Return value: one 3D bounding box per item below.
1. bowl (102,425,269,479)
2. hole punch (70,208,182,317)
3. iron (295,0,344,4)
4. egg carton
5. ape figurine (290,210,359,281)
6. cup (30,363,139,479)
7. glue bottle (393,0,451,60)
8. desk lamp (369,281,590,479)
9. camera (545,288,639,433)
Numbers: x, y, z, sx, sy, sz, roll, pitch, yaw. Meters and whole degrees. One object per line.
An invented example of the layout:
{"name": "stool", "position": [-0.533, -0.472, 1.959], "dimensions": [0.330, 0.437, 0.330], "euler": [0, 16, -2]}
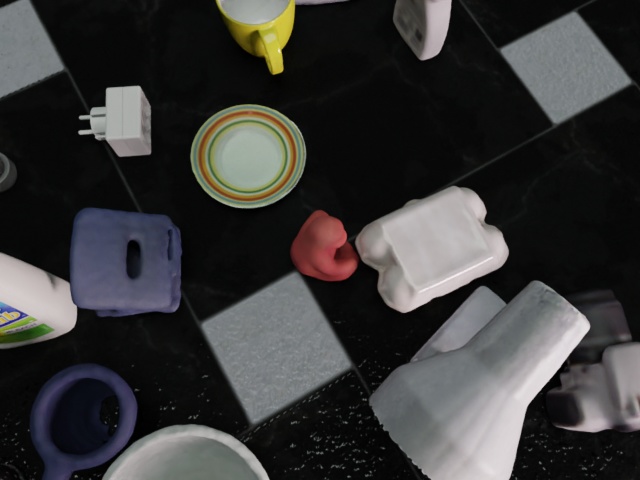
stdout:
{"name": "bowl", "position": [-0.121, 0.258, 0.534], "dimensions": [0.167, 0.075, 0.167], "euler": [0, 74, -1]}
{"name": "hole punch", "position": [-0.196, 0.021, 0.593], "dimensions": [0.101, 0.091, 0.108], "euler": [-4, 74, -2]}
{"name": "iron", "position": [0.021, -0.378, 0.688], "dimensions": [0.258, 0.141, 0.118], "euler": [-20, 75, -7]}
{"name": "egg carton", "position": [0.119, 0.007, 0.616], "dimensions": [0.150, 0.069, 0.107], "euler": [-25, 76, -8]}
{"name": "ape figurine", "position": [0.006, 0.002, 0.603], "dimensions": [0.076, 0.092, 0.078], "euler": [-8, 74, -4]}
{"name": "cup", "position": [-0.216, 0.180, 0.544], "dimensions": [0.091, 0.095, 0.118], "euler": [19, 74, 4]}
{"name": "glue bottle", "position": [0.124, -0.283, 0.647], "dimensions": [0.037, 0.173, 0.078], "euler": [-27, 76, -9]}
{"name": "desk lamp", "position": [0.139, 0.119, 0.509], "dimensions": [0.118, 0.213, 0.203], "euler": [42, 77, 10]}
{"name": "camera", "position": [0.300, 0.116, 0.573], "dimensions": [0.143, 0.101, 0.137], "euler": [-8, 74, -4]}
